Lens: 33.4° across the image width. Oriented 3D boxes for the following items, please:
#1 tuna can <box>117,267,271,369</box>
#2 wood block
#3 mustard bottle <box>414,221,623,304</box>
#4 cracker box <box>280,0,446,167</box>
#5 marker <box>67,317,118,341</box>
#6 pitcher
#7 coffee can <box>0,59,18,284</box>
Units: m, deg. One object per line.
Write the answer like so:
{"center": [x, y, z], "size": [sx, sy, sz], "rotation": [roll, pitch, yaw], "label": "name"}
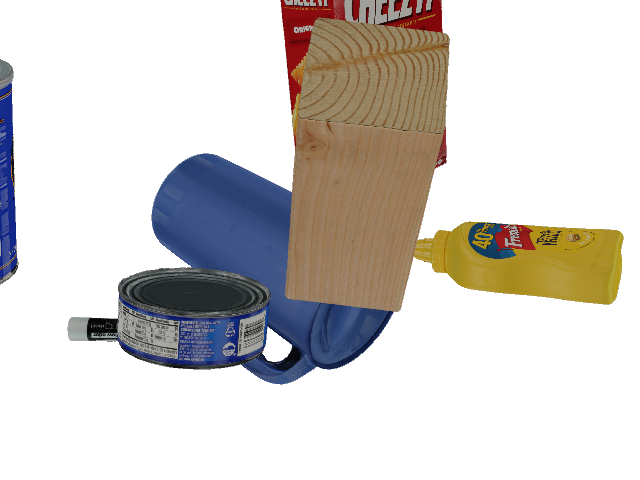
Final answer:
{"center": [-0.072, 0.043, 0.604], "size": [0.086, 0.034, 0.086], "rotation": [5, 14, -1], "label": "tuna can"}
{"center": [0.028, -0.045, 0.745], "size": [0.091, 0.090, 0.206], "rotation": [7, -35, 1], "label": "wood block"}
{"center": [0.182, 0.017, 1.001], "size": [0.192, 0.058, 0.096], "rotation": [5, 27, 20], "label": "mustard bottle"}
{"center": [0.047, -0.154, 0.993], "size": [0.072, 0.214, 0.163], "rotation": [13, 26, 38], "label": "cracker box"}
{"center": [-0.136, 0.070, 0.834], "size": [0.121, 0.020, 0.020], "rotation": [1, 0, 3], "label": "marker"}
{"center": [-0.054, 0.018, 1.024], "size": [0.243, 0.145, 0.148], "rotation": [31, 32, 32], "label": "pitcher"}
{"center": [-0.254, -0.046, 0.706], "size": [0.103, 0.140, 0.103], "rotation": [4, 22, -2], "label": "coffee can"}
